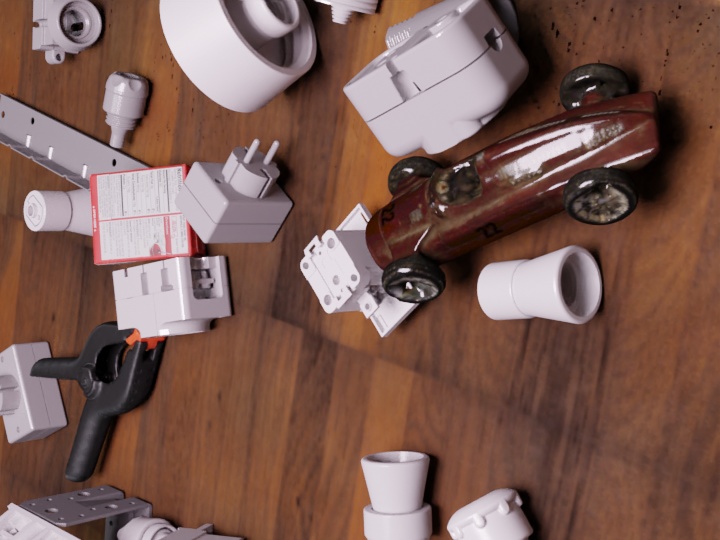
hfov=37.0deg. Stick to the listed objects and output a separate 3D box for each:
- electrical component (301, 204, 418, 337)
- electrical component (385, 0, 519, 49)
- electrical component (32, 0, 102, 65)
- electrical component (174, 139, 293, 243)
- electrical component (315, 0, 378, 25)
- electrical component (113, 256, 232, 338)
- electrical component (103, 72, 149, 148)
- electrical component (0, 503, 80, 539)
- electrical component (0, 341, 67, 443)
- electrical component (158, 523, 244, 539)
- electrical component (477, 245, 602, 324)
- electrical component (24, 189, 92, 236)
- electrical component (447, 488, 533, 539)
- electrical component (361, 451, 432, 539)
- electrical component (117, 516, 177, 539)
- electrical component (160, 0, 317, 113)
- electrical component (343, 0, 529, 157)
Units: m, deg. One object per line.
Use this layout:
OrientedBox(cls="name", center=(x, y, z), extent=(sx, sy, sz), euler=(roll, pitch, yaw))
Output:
OrientedBox(cls="electrical component", center=(0.000, 0.000, 0.701), extent=(0.042, 0.064, 0.081), euler=(-48, 61, 32))
OrientedBox(cls="electrical component", center=(0.052, -0.141, 0.661), extent=(0.081, 0.043, 0.043), euler=(-14, 83, 42))
OrientedBox(cls="electrical component", center=(-0.257, -0.215, 0.941), extent=(0.055, 0.048, 0.066), euler=(9, 98, 50))
OrientedBox(cls="electrical component", center=(-0.083, -0.063, 0.772), extent=(0.047, 0.066, 0.076), euler=(50, 123, 29))
OrientedBox(cls="electrical component", center=(-0.004, -0.203, 0.710), extent=(0.043, 0.043, 0.081), euler=(27, 110, 39))
OrientedBox(cls="electrical component", center=(-0.148, 0.023, 0.846), extent=(0.089, 0.050, 0.055), euler=(-10, 85, 42))
OrientedBox(cls="electrical component", center=(-0.198, -0.132, 0.896), extent=(0.035, 0.035, 0.061), euler=(31, 114, 37))
OrientedBox(cls="electrical component", center=(-0.242, 0.292, 0.878), extent=(0.105, 0.060, 0.186), euler=(10, 129, 42))
OrientedBox(cls="electrical component", center=(-0.323, 0.115, 0.993), extent=(0.047, 0.076, 0.083), euler=(-29, 72, 39))
OrientedBox(cls="electrical component", center=(-0.121, 0.265, 0.822), extent=(0.063, 0.079, 0.121), euler=(0, 92, 21))
OrientedBox(cls="electrical component", center=(0.101, 0.011, 0.625), extent=(0.065, 0.044, 0.044), euler=(-7, 87, 47))
OrientedBox(cls="electrical component", center=(-0.257, -0.051, 0.932), extent=(0.044, 0.065, 0.044), euler=(2, 93, 42))
OrientedBox(cls="electrical component", center=(0.085, 0.165, 0.644), extent=(0.048, 0.048, 0.062), euler=(-39, 73, 37))
OrientedBox(cls="electrical component", center=(0.024, 0.149, 0.698), extent=(0.045, 0.045, 0.055), euler=(-2, 91, 43))
OrientedBox(cls="electrical component", center=(-0.166, 0.224, 0.876), extent=(0.062, 0.043, 0.043), euler=(-8, 87, 41))
OrientedBox(cls="electrical component", center=(-0.076, -0.170, 0.737), extent=(0.060, 0.108, 0.108), euler=(-25, 75, 34))
OrientedBox(cls="electrical component", center=(0.046, -0.107, 0.619), extent=(0.095, 0.053, 0.059), euler=(-22, 110, 45))
